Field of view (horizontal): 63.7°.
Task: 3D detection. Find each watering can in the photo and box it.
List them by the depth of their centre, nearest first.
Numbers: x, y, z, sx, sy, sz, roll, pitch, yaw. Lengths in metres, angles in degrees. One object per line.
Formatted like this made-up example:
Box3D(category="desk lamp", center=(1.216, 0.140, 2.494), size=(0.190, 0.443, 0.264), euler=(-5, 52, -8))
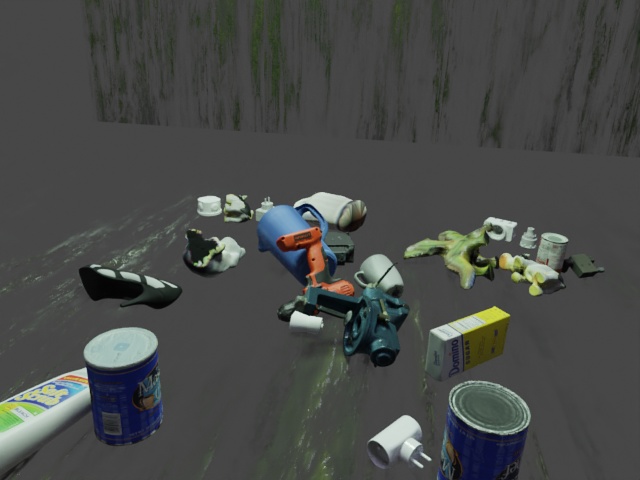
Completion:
Box3D(category="watering can", center=(0.005, -0.081, 1.617), size=(0.225, 0.102, 0.352), euler=(16, 25, 31))

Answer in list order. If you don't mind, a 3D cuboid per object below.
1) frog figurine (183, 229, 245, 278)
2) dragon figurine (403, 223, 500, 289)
Box3D(category="frog figurine", center=(-0.269, 0.044, 1.325), size=(0.137, 0.124, 0.157), euler=(0, -16, 18))
Box3D(category="dragon figurine", center=(0.341, 0.045, 1.385), size=(0.242, 0.121, 0.415), euler=(-5, 13, 33))
